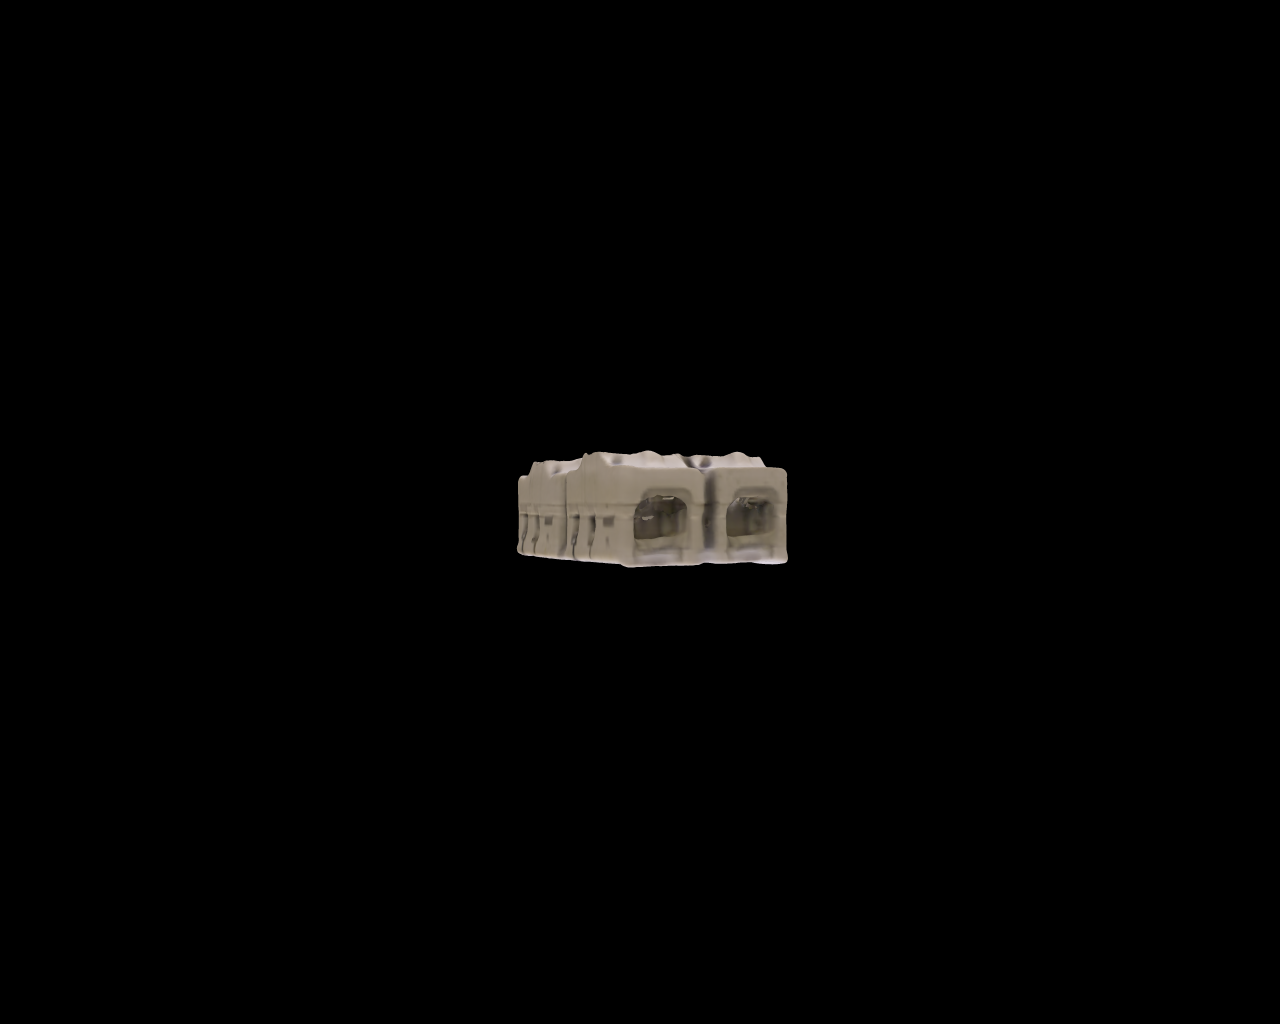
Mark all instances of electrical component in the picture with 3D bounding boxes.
[{"bbox_3d":[0.001,-0.003,0.650,0.105,0.060,0.186,0,0,-24],"label":"electrical component"}]
